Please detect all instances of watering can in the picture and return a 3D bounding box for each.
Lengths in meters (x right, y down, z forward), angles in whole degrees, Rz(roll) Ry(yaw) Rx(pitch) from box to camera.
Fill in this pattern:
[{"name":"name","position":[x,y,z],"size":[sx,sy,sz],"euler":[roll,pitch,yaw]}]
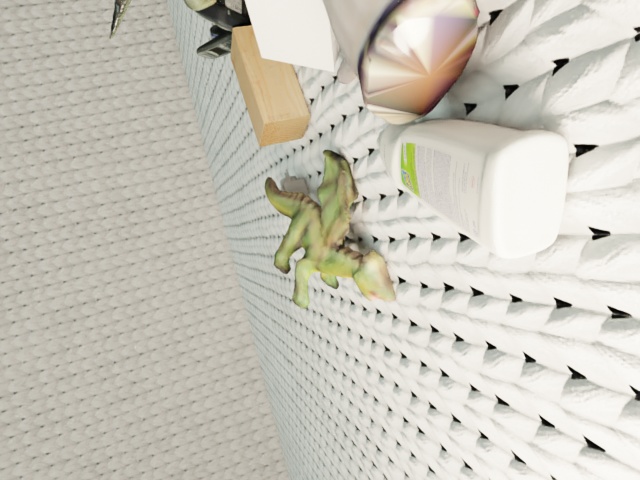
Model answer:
[{"name":"watering can","position":[0.060,-0.212,0.516],"size":[0.104,0.228,0.341],"euler":[-17,-23,-4]}]

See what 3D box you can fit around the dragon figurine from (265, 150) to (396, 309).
[{"name":"dragon figurine","position":[0.003,-0.044,0.880],"size":[0.122,0.418,0.237],"euler":[-3,-42,-34]}]
